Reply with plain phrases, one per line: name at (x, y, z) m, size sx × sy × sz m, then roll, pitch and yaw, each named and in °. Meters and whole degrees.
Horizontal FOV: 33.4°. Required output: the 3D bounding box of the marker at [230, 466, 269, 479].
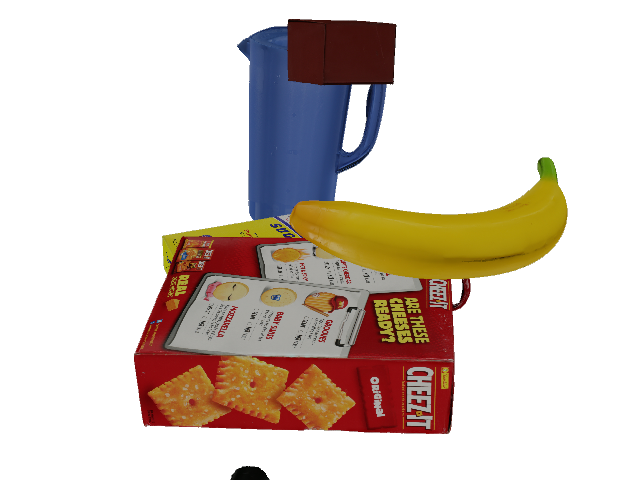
marker at (-0.045, 0.128, 0.419) m, size 0.020 × 0.020 × 0.121 m, roll 0°, pitch 24°, yaw 17°

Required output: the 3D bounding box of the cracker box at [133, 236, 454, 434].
cracker box at (-0.012, 0.066, 0.781) m, size 0.214 × 0.072 × 0.164 m, roll 1°, pitch 30°, yaw 5°

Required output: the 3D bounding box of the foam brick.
foam brick at (0.018, -0.157, 0.890) m, size 0.078 × 0.051 × 0.053 m, roll -7°, pitch 16°, yaw -36°

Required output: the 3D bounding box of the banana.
banana at (0.078, -0.006, 0.618) m, size 0.197 × 0.037 × 0.070 m, roll -10°, pitch 43°, yaw -32°

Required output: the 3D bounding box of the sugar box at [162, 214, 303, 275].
sugar box at (-0.053, 0.018, 1.010) m, size 0.176 × 0.048 × 0.093 m, roll -13°, pitch 34°, yaw -18°

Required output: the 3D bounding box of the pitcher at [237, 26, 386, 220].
pitcher at (-0.019, -0.136, 1.323) m, size 0.144 × 0.243 × 0.149 m, roll -9°, pitch 27°, yaw -29°

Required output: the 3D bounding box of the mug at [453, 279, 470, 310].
mug at (0.116, 0.048, 1.231) m, size 0.117 × 0.081 × 0.093 m, roll 12°, pitch 25°, yaw 19°
